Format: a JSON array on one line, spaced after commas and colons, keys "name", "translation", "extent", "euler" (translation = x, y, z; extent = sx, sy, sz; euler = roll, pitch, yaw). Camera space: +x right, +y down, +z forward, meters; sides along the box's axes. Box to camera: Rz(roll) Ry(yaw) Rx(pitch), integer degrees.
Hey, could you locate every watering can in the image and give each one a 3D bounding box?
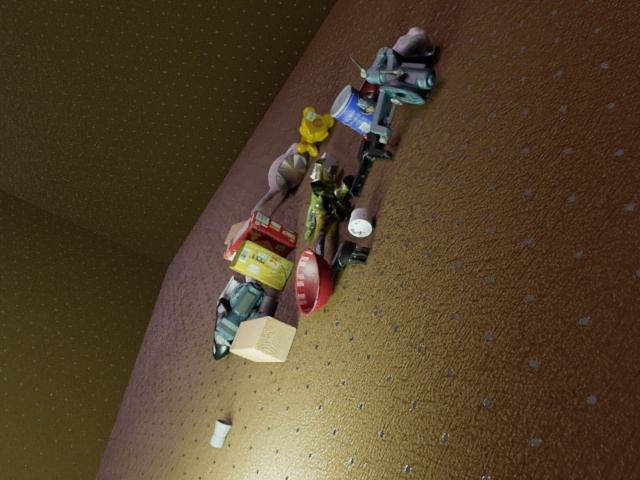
[{"name": "watering can", "translation": [-0.159, -0.233, 2.038], "extent": [0.349, 0.103, 0.225], "euler": [-61, 20, -3]}]

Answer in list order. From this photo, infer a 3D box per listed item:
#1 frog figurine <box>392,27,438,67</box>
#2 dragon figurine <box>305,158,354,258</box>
[{"name": "frog figurine", "translation": [0.250, -0.531, 1.428], "extent": [0.134, 0.122, 0.163], "euler": [112, 161, -53]}, {"name": "dragon figurine", "translation": [0.005, -0.075, 1.488], "extent": [0.238, 0.122, 0.419], "euler": [116, 169, -59]}]
